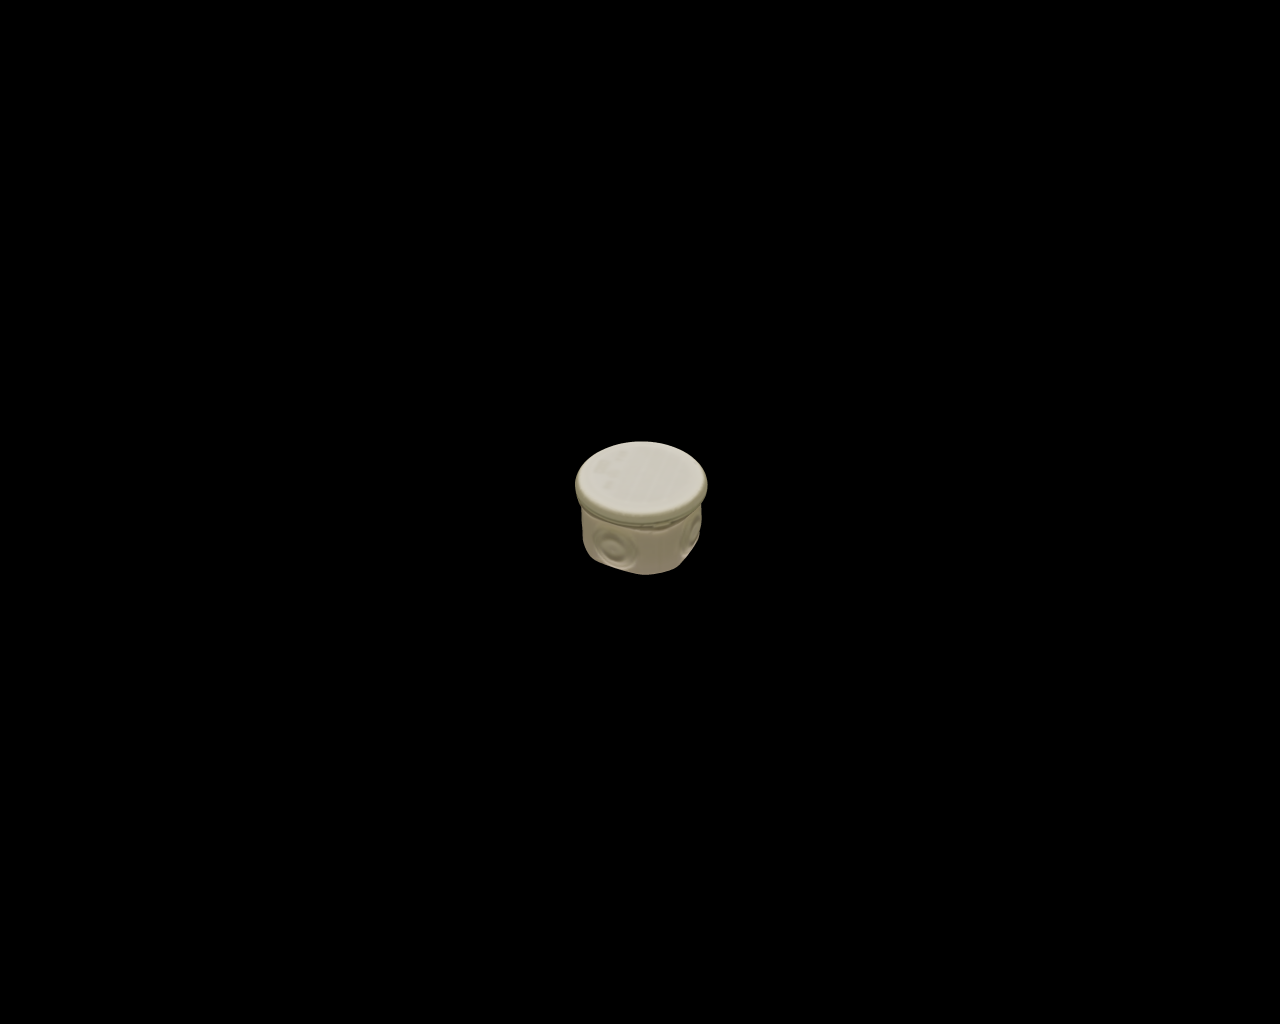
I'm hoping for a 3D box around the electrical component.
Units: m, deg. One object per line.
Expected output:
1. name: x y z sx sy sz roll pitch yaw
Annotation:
1. electrical component: 0.001 -0.003 0.650 0.080 0.050 0.080 0 37 0
